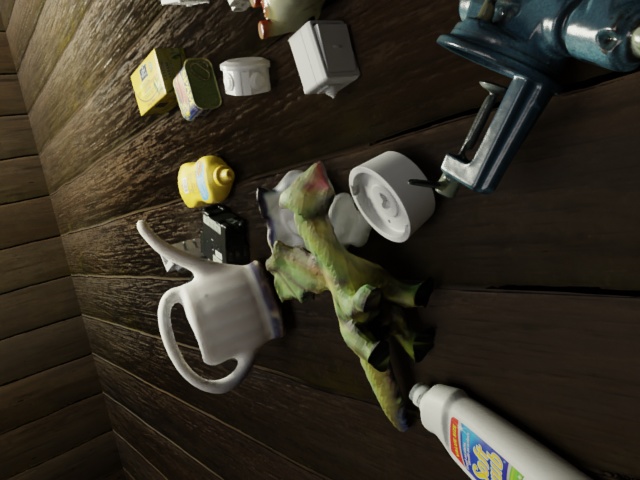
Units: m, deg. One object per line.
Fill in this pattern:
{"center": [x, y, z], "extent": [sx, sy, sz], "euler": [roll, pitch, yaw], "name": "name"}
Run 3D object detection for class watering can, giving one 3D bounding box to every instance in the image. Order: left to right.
{"center": [-0.195, 0.099, 0.956], "extent": [0.349, 0.226, 0.103], "euler": [70, 161, 6], "name": "watering can"}

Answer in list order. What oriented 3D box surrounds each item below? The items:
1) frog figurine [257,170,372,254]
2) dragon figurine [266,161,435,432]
{"center": [0.002, -0.039, 0.766], "extent": [0.159, 0.123, 0.137], "euler": [-5, 92, 17], "name": "frog figurine"}
{"center": [0.023, 0.087, 0.711], "extent": [0.245, 0.124, 0.401], "euler": [27, 136, 38], "name": "dragon figurine"}
